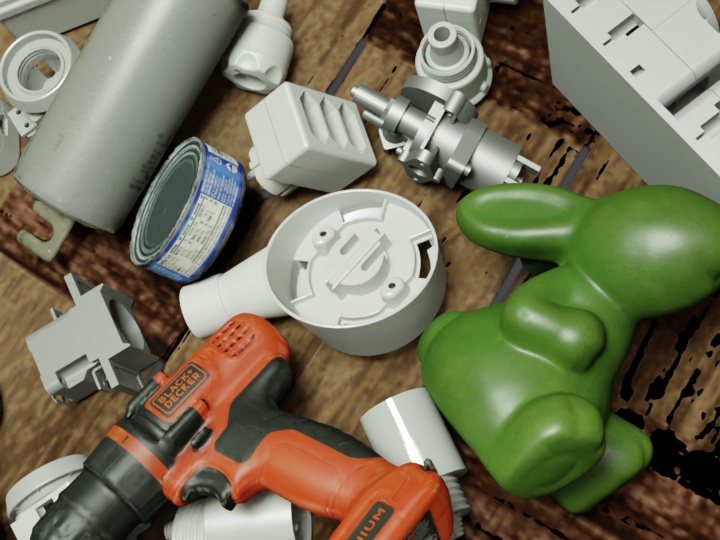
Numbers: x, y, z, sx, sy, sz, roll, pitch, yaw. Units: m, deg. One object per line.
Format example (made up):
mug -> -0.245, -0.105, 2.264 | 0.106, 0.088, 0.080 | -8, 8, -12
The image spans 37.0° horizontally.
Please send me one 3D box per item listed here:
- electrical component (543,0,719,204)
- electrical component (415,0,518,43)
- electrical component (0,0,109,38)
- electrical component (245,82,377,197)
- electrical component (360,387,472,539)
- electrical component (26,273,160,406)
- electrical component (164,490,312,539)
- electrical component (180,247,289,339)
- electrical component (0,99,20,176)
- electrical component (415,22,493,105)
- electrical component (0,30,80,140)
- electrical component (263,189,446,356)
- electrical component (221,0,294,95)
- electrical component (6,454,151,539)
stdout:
electrical component -> 0.186, -0.082, 0.590 | 0.060, 0.105, 0.186 | -38, 69, 0
electrical component -> 0.083, -0.188, 0.679 | 0.076, 0.047, 0.083 | 10, 76, 15
electrical component -> -0.210, -0.230, 0.755 | 0.109, 0.056, 0.108 | -19, 70, 7
electrical component -> -0.043, -0.071, 0.667 | 0.077, 0.066, 0.047 | -33, 66, 33
electrical component -> 0.036, 0.111, 0.599 | 0.043, 0.043, 0.081 | -27, 69, 4
electrical component -> -0.168, 0.048, 0.668 | 0.064, 0.042, 0.081 | -32, 68, 6
electrical component -> -0.072, 0.145, 0.614 | 0.081, 0.043, 0.043 | -9, 71, 11
electrical component -> -0.076, 0.017, 0.656 | 0.065, 0.044, 0.044 | -20, 70, 11
electrical component -> -0.289, -0.092, 0.729 | 0.095, 0.059, 0.053 | -11, 71, 10
electrical component -> 0.055, -0.129, 0.659 | 0.048, 0.062, 0.048 | -4, 72, 12
electrical component -> -0.204, -0.124, 0.721 | 0.078, 0.057, 0.058 | -36, 69, 0
electrical component -> 0.000, 0.000, 0.628 | 0.099, 0.064, 0.099 | -8, 61, 15
electrical component -> -0.064, -0.150, 0.703 | 0.043, 0.043, 0.062 | 11, 74, 16
electrical component -> -0.171, 0.146, 0.630 | 0.078, 0.058, 0.057 | -34, 72, 1
